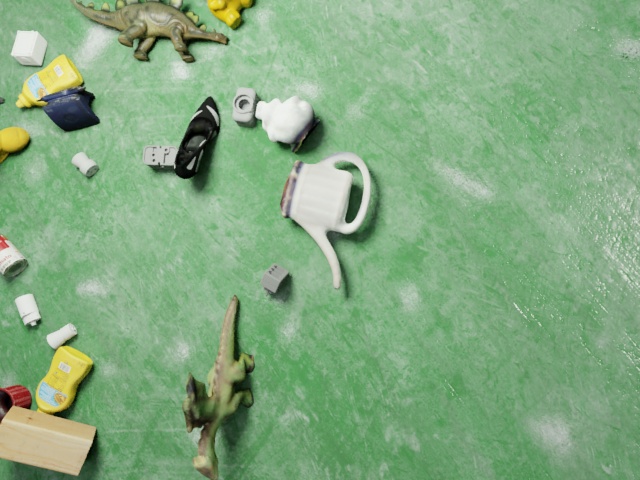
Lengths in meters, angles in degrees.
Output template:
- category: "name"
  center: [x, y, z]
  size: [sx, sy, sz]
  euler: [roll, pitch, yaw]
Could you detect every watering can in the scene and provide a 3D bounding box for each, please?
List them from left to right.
- category: "watering can"
  center: [0.004, -0.066, 1.310]
  size: [0.224, 0.103, 0.350]
  euler: [14, 82, 7]

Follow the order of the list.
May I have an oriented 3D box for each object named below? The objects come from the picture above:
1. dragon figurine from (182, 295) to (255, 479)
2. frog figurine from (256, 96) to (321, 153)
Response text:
- category: "dragon figurine"
  center: [-0.247, 0.339, 1.207]
  size: [0.122, 0.242, 0.413]
  euler: [-3, 84, 10]
- category: "frog figurine"
  center: [-0.094, -0.322, 1.354]
  size: [0.159, 0.124, 0.136]
  euler: [37, 106, -3]
